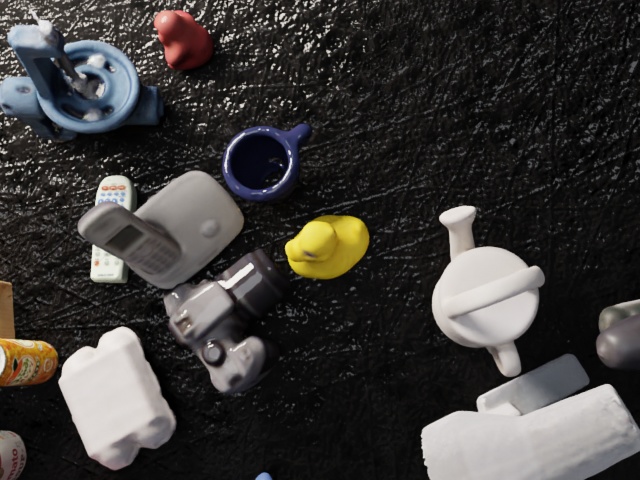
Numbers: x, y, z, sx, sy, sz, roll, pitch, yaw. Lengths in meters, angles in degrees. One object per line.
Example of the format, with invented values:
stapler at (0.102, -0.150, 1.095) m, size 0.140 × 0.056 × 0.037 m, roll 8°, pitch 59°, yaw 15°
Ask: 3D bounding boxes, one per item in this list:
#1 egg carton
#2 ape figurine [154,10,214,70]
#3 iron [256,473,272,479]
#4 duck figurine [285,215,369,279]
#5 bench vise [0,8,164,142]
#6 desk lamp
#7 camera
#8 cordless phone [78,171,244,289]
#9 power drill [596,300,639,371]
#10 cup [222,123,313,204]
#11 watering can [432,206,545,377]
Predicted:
egg carton at (-0.239, 0.187, 0.680) m, size 0.107 × 0.069 × 0.150 m, roll -31°, pitch 76°, yaw 1°
ape figurine at (-0.186, -0.270, 0.753) m, size 0.076 × 0.092 × 0.078 m, roll 19°, pitch 82°, yaw 11°
iron at (-0.042, 0.383, 0.577) m, size 0.118 × 0.141 × 0.258 m, roll -31°, pitch 76°, yaw 1°
duck figurine at (0.006, 0.002, 0.676) m, size 0.104 × 0.086 × 0.077 m, roll -21°, pitch 77°, yaw 3°
bench vise at (-0.320, -0.180, 0.687) m, size 0.207 × 0.220 × 0.121 m, roll -20°, pitch 77°, yaw 3°
desk lamp at (0.201, 0.191, 0.547) m, size 0.203 × 0.214 × 0.118 m, roll -28°, pitch 76°, yaw 1°
camera at (-0.094, 0.085, 0.665) m, size 0.137 × 0.101 × 0.143 m, roll -40°, pitch 76°, yaw -2°
cordless phone at (-0.178, -0.023, 0.654) m, size 0.147 × 0.185 × 0.094 m, roll -44°, pitch 76°, yaw -2°
power drill at (0.353, 0.085, 0.551) m, size 0.229 × 0.208 × 0.075 m, roll -15°, pitch 77°, yaw 4°
cup at (-0.053, -0.089, 0.698) m, size 0.118 × 0.095 × 0.091 m, roll -40°, pitch 76°, yaw -2°
watering can at (0.166, 0.052, 0.590) m, size 0.101 × 0.194 × 0.172 m, roll -40°, pitch 76°, yaw -1°
